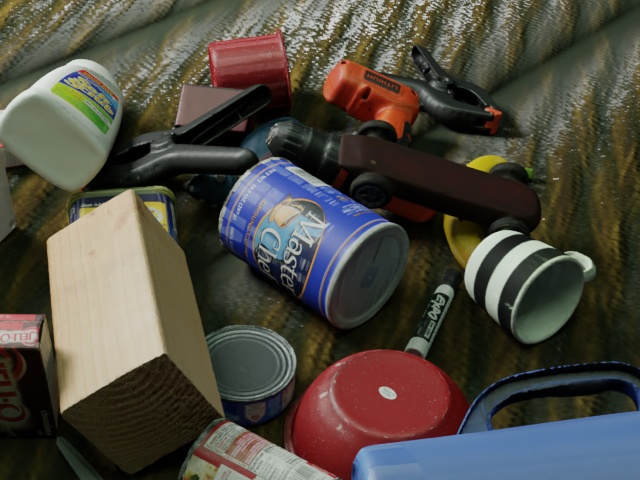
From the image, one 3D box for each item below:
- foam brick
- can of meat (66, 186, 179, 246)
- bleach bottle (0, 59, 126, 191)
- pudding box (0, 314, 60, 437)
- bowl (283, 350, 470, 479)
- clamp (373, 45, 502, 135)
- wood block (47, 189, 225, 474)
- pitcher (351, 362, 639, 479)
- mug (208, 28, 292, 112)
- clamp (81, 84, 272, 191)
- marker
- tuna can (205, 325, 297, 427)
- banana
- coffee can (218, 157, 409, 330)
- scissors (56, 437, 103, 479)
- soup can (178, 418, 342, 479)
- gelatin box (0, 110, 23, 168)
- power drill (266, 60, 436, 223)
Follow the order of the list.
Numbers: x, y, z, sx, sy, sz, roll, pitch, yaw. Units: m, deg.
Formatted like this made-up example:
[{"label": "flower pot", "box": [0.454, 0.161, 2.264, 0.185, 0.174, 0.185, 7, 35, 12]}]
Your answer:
[{"label": "foam brick", "box": [-0.109, -0.128, 1.133, 0.078, 0.053, 0.051, 6, 68, 4]}, {"label": "can of meat", "box": [-0.179, 0.000, 0.978, 0.102, 0.057, 0.084, -5, 41, -10]}, {"label": "bleach bottle", "box": [-0.248, -0.135, 1.071, 0.102, 0.068, 0.251, 41, 15, -19]}, {"label": "pudding box", "box": [-0.245, 0.102, 0.799, 0.090, 0.113, 0.039, 1, 47, -2]}, {"label": "bowl", "box": [0.052, 0.136, 0.827, 0.162, 0.055, 0.162, 2, 39, -2]}, {"label": "clamp", "box": [0.127, -0.168, 1.223, 0.120, 0.039, 0.172, -27, 48, -29]}, {"label": "wood block", "box": [-0.151, 0.067, 0.843, 0.090, 0.090, 0.206, -30, 40, 6]}, {"label": "pitcher", "box": [0.145, 0.176, 0.727, 0.242, 0.145, 0.149, -3, 13, -4]}, {"label": "mug", "box": [-0.081, -0.187, 1.201, 0.081, 0.093, 0.117, -9, 16, -7]}, {"label": "clamp", "box": [-0.142, -0.091, 1.053, 0.210, 0.036, 0.164, -13, 30, 18]}, {"label": "marker", "box": [0.103, 0.065, 0.948, 0.020, 0.020, 0.121, 17, 40, 16]}, {"label": "tuna can", "box": [-0.062, 0.110, 0.867, 0.086, 0.034, 0.086, 2, 39, -2]}, {"label": "banana", "box": [0.159, -0.036, 1.062, 0.070, 0.037, 0.197, 17, 41, 17]}, {"label": "coffee can", "box": [-0.006, 0.001, 0.952, 0.140, 0.103, 0.102, 32, 47, 31]}, {"label": "scissors", "box": [-0.146, 0.214, 0.746, 0.202, 0.016, 0.096, 26, 44, 26]}, {"label": "soup can", "box": [-0.041, 0.178, 0.757, 0.102, 0.068, 0.068, 23, 43, 22]}, {"label": "gelatin box", "box": [-0.303, -0.111, 1.127, 0.089, 0.030, 0.073, -11, 41, -21]}, {"label": "power drill", "box": [0.037, -0.109, 1.092, 0.184, 0.057, 0.187, 24, 37, -14]}]
